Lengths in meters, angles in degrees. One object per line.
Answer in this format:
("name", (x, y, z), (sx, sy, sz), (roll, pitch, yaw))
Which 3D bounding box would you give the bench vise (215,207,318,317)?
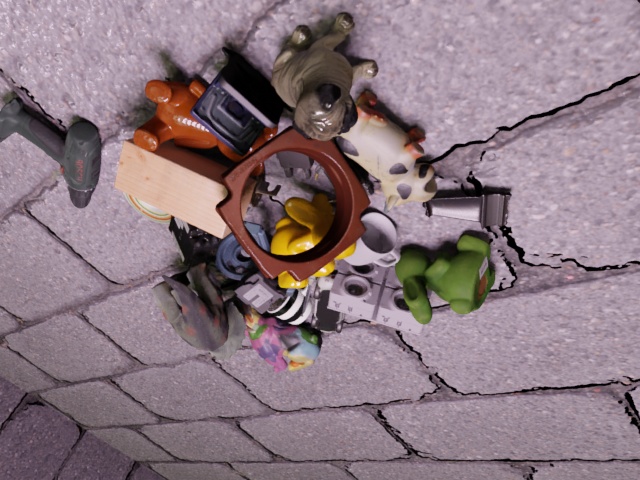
("bench vise", (-0.117, 0.031, 1.071), (0.224, 0.129, 0.240), (18, 151, 17))

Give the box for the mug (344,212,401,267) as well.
("mug", (0.091, 0.010, 0.995), (0.109, 0.081, 0.107), (33, 150, -14))

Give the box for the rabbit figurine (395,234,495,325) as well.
("rabbit figurine", (0.210, 0.074, 0.969), (0.170, 0.159, 0.121), (12, 151, 36))

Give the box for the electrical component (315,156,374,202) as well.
("electrical component", (0.038, -0.105, 0.912), (0.078, 0.045, 0.102), (-6, 132, 32))

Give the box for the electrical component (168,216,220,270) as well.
("electrical component", (-0.256, -0.017, 1.091), (0.115, 0.058, 0.134), (62, 147, 16))

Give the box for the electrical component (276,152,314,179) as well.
("electrical component", (-0.045, -0.145, 0.924), (0.063, 0.021, 0.093), (6, 138, 19))

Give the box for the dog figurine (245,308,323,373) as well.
("dog figurine", (-0.122, 0.215, 1.292), (0.192, 0.108, 0.219), (-21, 121, 41))

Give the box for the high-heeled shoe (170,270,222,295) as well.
("high-heeled shoe", (-0.306, 0.158, 1.281), (0.086, 0.145, 0.248), (11, 137, 15))

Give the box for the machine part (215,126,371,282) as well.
("machine part", (-0.042, -0.054, 0.824), (0.201, 0.201, 0.087), (55, 172, -14))

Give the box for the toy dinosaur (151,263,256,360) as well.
("toy dinosaur", (-0.225, 0.154, 1.052), (0.192, 0.131, 0.405), (56, 179, 3))

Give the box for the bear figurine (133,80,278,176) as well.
("bear figurine", (-0.179, -0.176, 0.873), (0.196, 0.132, 0.120), (29, 116, 2))

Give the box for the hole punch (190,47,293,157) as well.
("hole punch", (-0.121, -0.204, 0.816), (0.142, 0.116, 0.092), (37, 125, -19))

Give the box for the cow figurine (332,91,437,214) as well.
("cow figurine", (0.103, -0.123, 0.834), (0.195, 0.085, 0.127), (34, 133, -16))

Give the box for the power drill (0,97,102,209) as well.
("power drill", (-0.543, -0.174, 1.080), (0.207, 0.086, 0.232), (36, 137, -10))

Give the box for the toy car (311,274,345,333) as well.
("toy car", (0.022, 0.143, 1.185), (0.074, 0.056, 0.201), (11, 140, 5))

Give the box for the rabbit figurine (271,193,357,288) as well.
("rabbit figurine", (-0.002, -0.003, 0.963), (0.173, 0.122, 0.162), (-13, 87, 51))

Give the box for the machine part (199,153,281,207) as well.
("machine part", (-0.191, -0.113, 0.984), (0.243, 0.079, 0.079), (15, 139, 10))

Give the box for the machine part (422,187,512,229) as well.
("machine part", (0.238, -0.054, 0.883), (0.139, 0.039, 0.084), (6, 142, 16))

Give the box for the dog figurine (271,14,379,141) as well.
("dog figurine", (-0.021, -0.197, 0.727), (0.172, 0.190, 0.121), (-21, 123, 41))

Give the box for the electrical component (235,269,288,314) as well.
("electrical component", (-0.122, 0.098, 1.024), (0.119, 0.048, 0.074), (-33, 110, 33))
